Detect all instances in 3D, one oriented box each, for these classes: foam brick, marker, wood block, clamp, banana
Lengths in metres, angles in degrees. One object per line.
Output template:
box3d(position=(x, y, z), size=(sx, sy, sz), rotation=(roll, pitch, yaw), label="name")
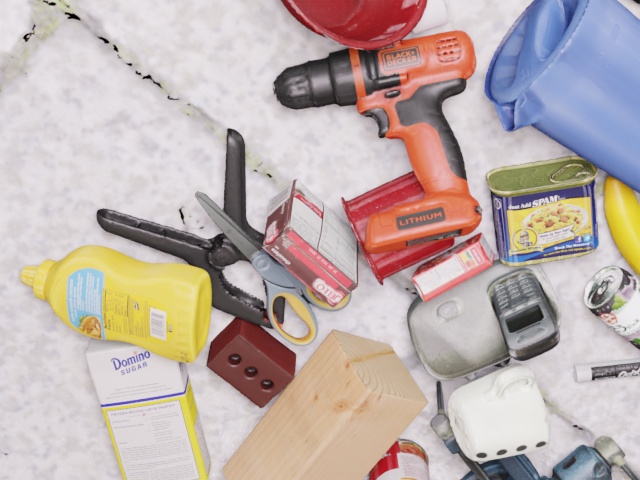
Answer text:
box3d(position=(-0.070, 0.123, 1.091), size=(0.078, 0.051, 0.053), rotation=(40, 108, -17), label="foam brick")
box3d(position=(0.327, 0.133, 1.117), size=(0.121, 0.020, 0.020), rotation=(-7, 115, 3), label="marker")
box3d(position=(0.001, 0.202, 1.093), size=(0.090, 0.090, 0.206), rotation=(19, 116, -40), label="wood block")
box3d(position=(-0.107, 0.010, 1.046), size=(0.165, 0.036, 0.210), rotation=(-24, 115, 11), label="clamp")
box3d(position=(0.340, 0.013, 1.055), size=(0.197, 0.037, 0.069), rotation=(33, 92, -16), label="banana")

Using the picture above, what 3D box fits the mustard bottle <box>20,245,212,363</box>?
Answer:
box3d(position=(-0.203, 0.055, 1.041), size=(0.192, 0.058, 0.096), rotation=(13, 123, 12), label="mustard bottle")

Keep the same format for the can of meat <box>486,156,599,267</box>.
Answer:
box3d(position=(0.215, -0.027, 1.022), size=(0.102, 0.057, 0.084), rotation=(-9, 117, 4), label="can of meat")

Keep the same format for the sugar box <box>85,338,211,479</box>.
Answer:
box3d(position=(-0.178, 0.178, 1.121), size=(0.093, 0.048, 0.176), rotation=(-9, 111, 3), label="sugar box")

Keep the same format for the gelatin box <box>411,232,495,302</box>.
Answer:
box3d(position=(0.129, 0.024, 1.027), size=(0.073, 0.089, 0.030), rotation=(-30, 90, 13), label="gelatin box")

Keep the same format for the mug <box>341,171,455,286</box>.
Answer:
box3d(position=(0.079, -0.009, 1.019), size=(0.081, 0.093, 0.117), rotation=(-25, 143, 5), label="mug")

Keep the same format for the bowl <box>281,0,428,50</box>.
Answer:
box3d(position=(0.014, -0.231, 0.900), size=(0.161, 0.055, 0.162), rotation=(6, 78, -31), label="bowl")

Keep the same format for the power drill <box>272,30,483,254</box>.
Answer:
box3d(position=(0.060, -0.086, 0.948), size=(0.184, 0.057, 0.187), rotation=(-11, 81, 6), label="power drill")

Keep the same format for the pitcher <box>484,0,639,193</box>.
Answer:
box3d(position=(0.282, -0.126, 0.947), size=(0.242, 0.145, 0.149), rotation=(31, 123, -18), label="pitcher")

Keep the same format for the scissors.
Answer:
box3d(position=(-0.036, 0.017, 1.027), size=(0.096, 0.016, 0.201), rotation=(-25, 119, -1), label="scissors")

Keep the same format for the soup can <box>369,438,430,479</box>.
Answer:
box3d(position=(0.087, 0.268, 1.132), size=(0.068, 0.102, 0.068), rotation=(0, 115, -1), label="soup can")

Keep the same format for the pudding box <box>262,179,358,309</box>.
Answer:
box3d(position=(-0.007, 0.001, 1.001), size=(0.090, 0.113, 0.039), rotation=(42, 112, -17), label="pudding box")
